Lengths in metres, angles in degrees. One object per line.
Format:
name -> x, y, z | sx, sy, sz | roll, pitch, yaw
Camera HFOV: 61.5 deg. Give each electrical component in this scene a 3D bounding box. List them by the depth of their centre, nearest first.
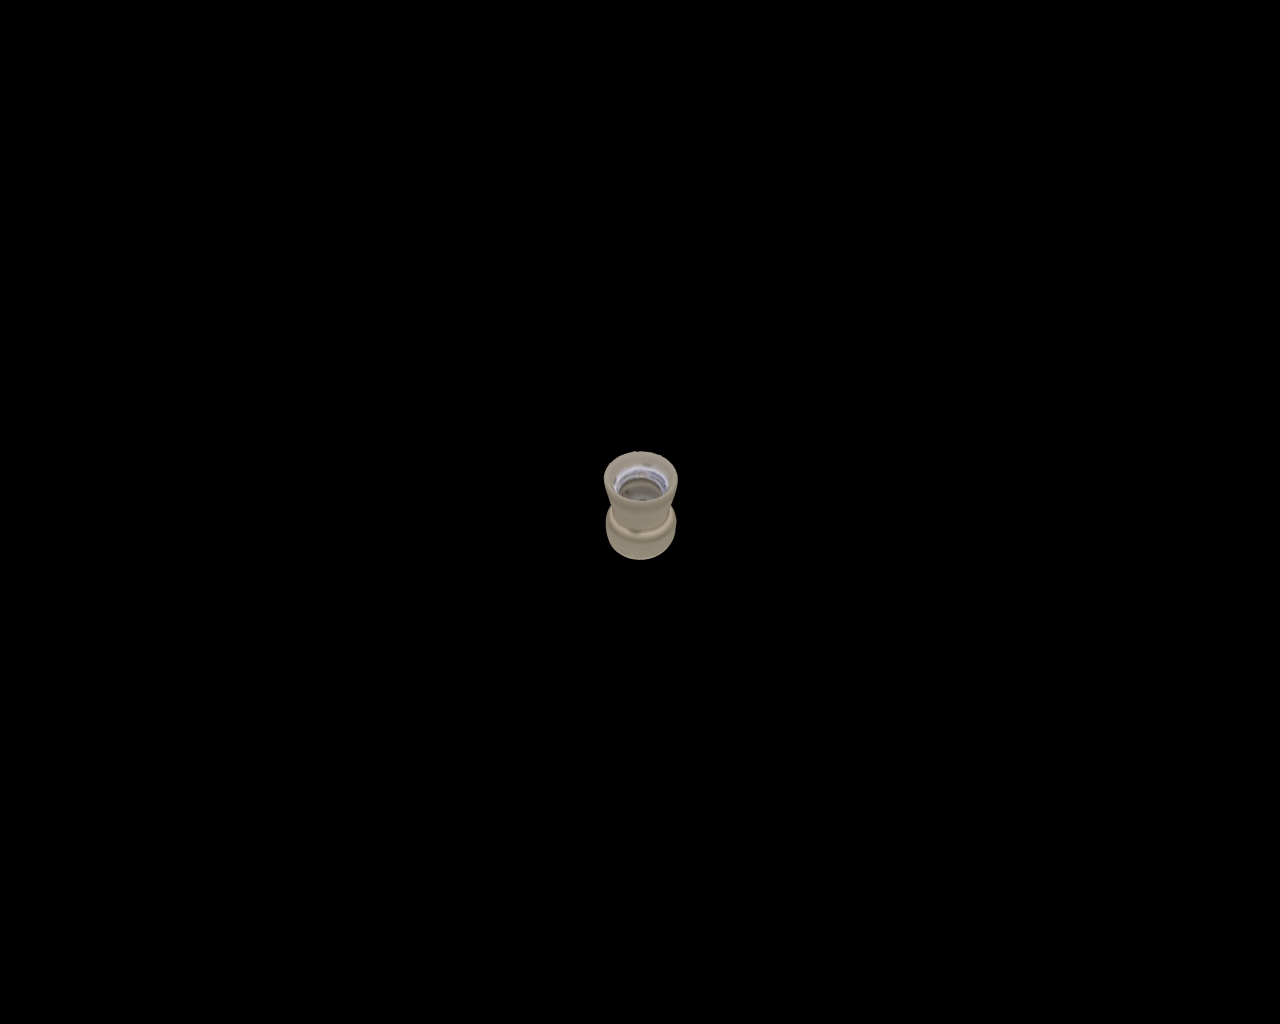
electrical component -> 0.001, -0.003, 0.650 | 0.045, 0.045, 0.055 | 0, -44, 0
